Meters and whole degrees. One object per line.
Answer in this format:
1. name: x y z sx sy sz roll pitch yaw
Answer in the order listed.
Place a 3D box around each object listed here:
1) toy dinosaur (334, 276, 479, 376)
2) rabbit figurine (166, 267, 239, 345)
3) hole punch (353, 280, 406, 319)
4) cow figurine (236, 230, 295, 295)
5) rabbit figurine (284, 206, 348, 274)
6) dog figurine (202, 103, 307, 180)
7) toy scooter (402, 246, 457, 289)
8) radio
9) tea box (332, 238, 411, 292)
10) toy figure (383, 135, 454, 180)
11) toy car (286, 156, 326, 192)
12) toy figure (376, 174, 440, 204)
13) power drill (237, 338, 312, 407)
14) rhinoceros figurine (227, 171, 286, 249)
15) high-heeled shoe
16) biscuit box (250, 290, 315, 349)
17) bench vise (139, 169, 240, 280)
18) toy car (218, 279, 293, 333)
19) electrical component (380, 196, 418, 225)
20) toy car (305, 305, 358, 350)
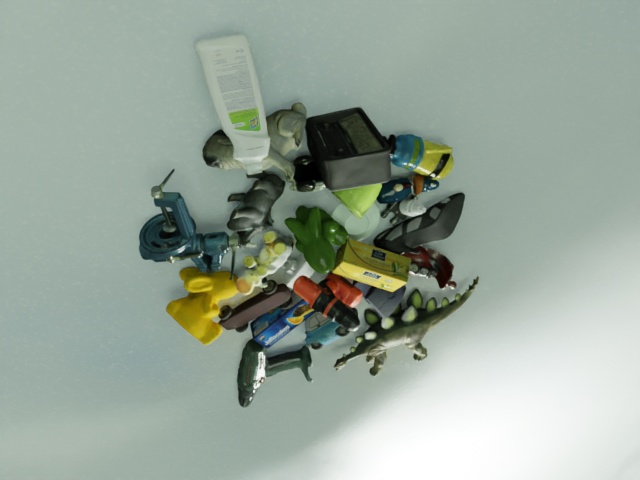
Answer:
1. toy dinosaur: 0.246 0.245 1.514 0.471 0.105 0.198 -24 123 -7
2. rabbit figurine: -0.273 0.133 1.279 0.173 0.122 0.162 -41 117 -7
3. hole punch: 0.166 0.131 1.421 0.116 0.092 0.142 -39 122 5
4. cow figurine: -0.130 0.057 1.277 0.167 0.068 0.098 -50 163 12
5. rabbit figurine: -0.002 -0.004 1.215 0.121 0.170 0.158 -24 123 7
6. dog figurine: -0.133 -0.213 1.096 0.191 0.121 0.172 15 84 -7
7. toy scooter: 0.285 0.073 1.390 0.184 0.135 0.075 14 119 -25
8. radio: 0.051 -0.187 1.084 0.131 0.230 0.073 -12 124 -6
9. tea box: 0.126 0.064 1.321 0.170 0.068 0.098 18 158 -7
10. toy figure: 0.222 -0.192 1.228 0.180 0.082 0.089 6 117 -24
11. toy car: 0.025 -0.149 1.177 0.202 0.073 0.056 -6 169 3
12. toy figure: 0.208 -0.125 1.277 0.154 0.064 0.057 -15 111 -7
13. power drill: -0.127 0.364 1.490 0.207 0.086 0.231 -2 121 -8
14. rhinoceros figurine: -0.147 -0.067 1.199 0.112 0.073 0.190 17 115 -37
15. high-heeled shoe: 0.252 -0.043 1.364 0.249 0.145 0.086 -44 127 -23
16. biscuit box: -0.086 0.193 1.394 0.203 0.059 0.062 -39 126 9
17. bench vise: -0.287 -0.021 1.130 0.224 0.129 0.240 5 139 10
18. toy car: -0.164 0.165 1.350 0.202 0.053 0.089 -29 135 14
19. electrical component: 0.197 -0.081 1.328 0.063 0.021 0.094 33 108 -32
20. toy car: 0.015 0.210 1.423 0.162 0.109 0.102 -31 105 17
